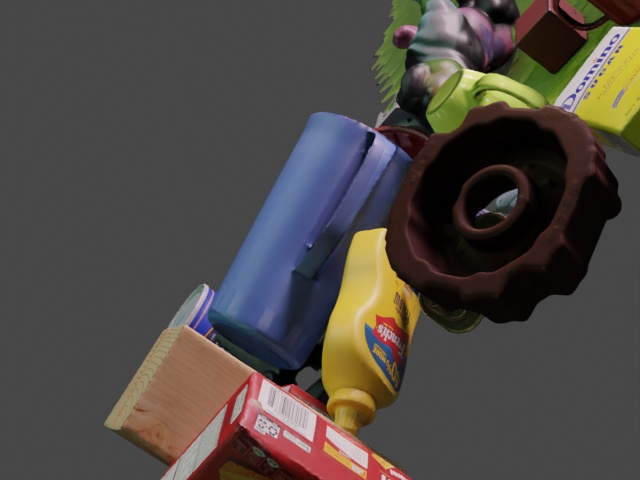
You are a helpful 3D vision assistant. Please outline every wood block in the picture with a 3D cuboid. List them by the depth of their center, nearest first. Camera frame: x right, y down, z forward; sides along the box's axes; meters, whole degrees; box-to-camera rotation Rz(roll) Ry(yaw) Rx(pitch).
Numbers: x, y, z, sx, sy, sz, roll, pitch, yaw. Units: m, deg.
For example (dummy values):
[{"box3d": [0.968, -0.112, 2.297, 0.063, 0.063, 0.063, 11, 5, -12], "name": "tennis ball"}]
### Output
[{"box3d": [-0.050, 0.160, 0.819, 0.090, 0.206, 0.090, -59, 12, -16], "name": "wood block"}]

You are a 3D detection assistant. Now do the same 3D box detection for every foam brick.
[{"box3d": [0.240, -0.218, 1.110, 0.051, 0.053, 0.078, -48, 12, 29], "name": "foam brick"}]

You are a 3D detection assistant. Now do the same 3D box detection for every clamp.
[{"box3d": [-0.048, 0.147, 1.117, 0.210, 0.036, 0.164, -29, 55, 38], "name": "clamp"}]

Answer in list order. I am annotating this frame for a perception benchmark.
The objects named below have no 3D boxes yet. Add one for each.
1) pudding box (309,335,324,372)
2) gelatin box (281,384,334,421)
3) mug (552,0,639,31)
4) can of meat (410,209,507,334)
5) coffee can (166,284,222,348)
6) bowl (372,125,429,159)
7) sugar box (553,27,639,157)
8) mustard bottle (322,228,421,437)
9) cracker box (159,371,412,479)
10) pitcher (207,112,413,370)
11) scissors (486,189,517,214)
[{"box3d": [-0.005, 0.072, 1.167, 0.113, 0.090, 0.039, -54, 0, 9], "name": "pudding box"}, {"box3d": [-0.019, 0.169, 0.995, 0.030, 0.073, 0.089, -60, 13, -23], "name": "gelatin box"}, {"box3d": [0.270, -0.246, 0.994, 0.117, 0.081, 0.093, -50, 13, 23], "name": "mug"}, {"box3d": [0.122, 0.020, 0.900, 0.102, 0.057, 0.084, -53, 10, 5], "name": "can of meat"}, {"box3d": [-0.114, 0.134, 1.302, 0.103, 0.140, 0.103, -52, 12, 15], "name": "coffee can"}, {"box3d": [0.070, -0.048, 1.182, 0.162, 0.055, 0.162, -12, 53, 16], "name": "bowl"}, {"box3d": [0.244, -0.118, 0.830, 0.093, 0.048, 0.176, -53, 13, 6], "name": "sugar box"}, {"box3d": [0.043, 0.088, 0.925, 0.058, 0.096, 0.191, -7, 44, 28], "name": "mustard bottle"}, {"box3d": [-0.045, 0.220, 0.736, 0.214, 0.164, 0.072, -50, 11, 22], "name": "cracker box"}, {"box3d": [-0.007, 0.001, 1.058, 0.145, 0.149, 0.242, 20, 72, 34], "name": "pitcher"}, {"box3d": [0.182, -0.049, 0.954, 0.096, 0.016, 0.202, -53, 11, -4], "name": "scissors"}]
